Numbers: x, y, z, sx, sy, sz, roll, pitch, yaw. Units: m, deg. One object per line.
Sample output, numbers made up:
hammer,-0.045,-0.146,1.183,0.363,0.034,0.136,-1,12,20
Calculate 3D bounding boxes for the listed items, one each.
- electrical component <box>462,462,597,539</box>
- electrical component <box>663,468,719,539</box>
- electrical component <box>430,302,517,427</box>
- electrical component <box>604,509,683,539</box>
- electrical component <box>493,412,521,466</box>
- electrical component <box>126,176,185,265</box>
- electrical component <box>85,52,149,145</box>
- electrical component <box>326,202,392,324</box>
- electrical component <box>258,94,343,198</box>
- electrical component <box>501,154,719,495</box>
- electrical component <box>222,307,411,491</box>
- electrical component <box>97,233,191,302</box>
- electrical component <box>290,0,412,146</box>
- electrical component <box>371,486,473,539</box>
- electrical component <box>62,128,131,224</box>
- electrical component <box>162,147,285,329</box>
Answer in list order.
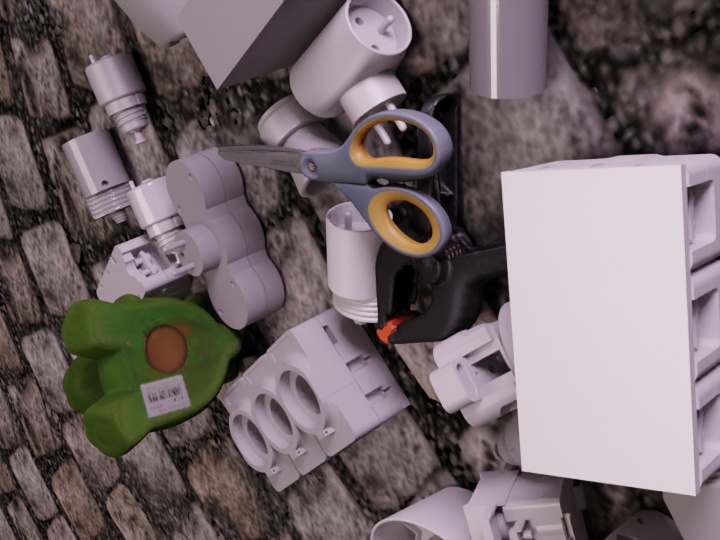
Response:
electrical component,0.113,0.186,0.662,0.063,0.079,0.121,-11,104,24
electrical component,0.211,0.131,0.523,0.100,0.048,0.099,-27,89,55
electrical component,0.085,0.052,0.618,0.057,0.078,0.058,-33,78,32
electrical component,0.159,0.185,0.597,0.079,0.077,0.043,48,142,20
electrical component,0.107,0.100,0.643,0.040,0.040,0.078,60,144,5
electrical component,-0.164,-0.042,0.898,0.040,0.040,0.078,-18,96,54
electrical component,-0.192,-0.140,0.873,0.040,0.040,0.078,-13,101,54
electrical component,0.000,0.000,0.714,0.043,0.043,0.081,28,132,39
electrical component,-0.035,-0.082,0.706,0.055,0.045,0.045,54,143,15
electrical component,0.127,0.022,0.521,0.089,0.062,0.150,1,101,36
electrical component,-0.041,0.101,0.812,0.089,0.062,0.150,58,144,9
electrical component,-0.187,0.009,0.945,0.050,0.056,0.089,55,144,12
electrical component,0.002,-0.112,0.640,0.079,0.044,0.077,60,144,5
electrical component,0.063,0.200,0.739,0.099,0.064,0.099,30,133,39
electrical component,-0.227,-0.080,0.952,0.043,0.043,0.081,-16,98,54
electrical component,-0.117,-0.019,0.823,0.052,0.074,0.138,-10,103,54
